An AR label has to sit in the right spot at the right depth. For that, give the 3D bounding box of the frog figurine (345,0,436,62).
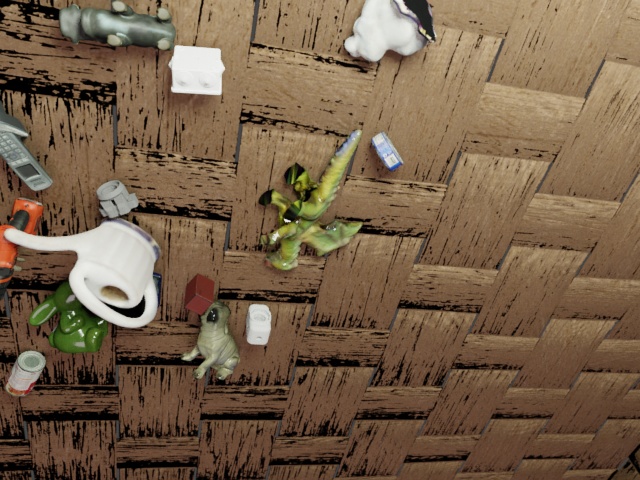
[{"bbox_3d":[0.130,-0.400,0.977,0.136,0.125,0.158,23,154,-33],"label":"frog figurine"}]

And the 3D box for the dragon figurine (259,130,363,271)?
[{"bbox_3d":[0.004,-0.060,1.191,0.406,0.125,0.240,-39,140,19],"label":"dragon figurine"}]

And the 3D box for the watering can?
[{"bbox_3d":[-0.458,0.034,1.074,0.103,0.230,0.342,-25,125,24],"label":"watering can"}]
